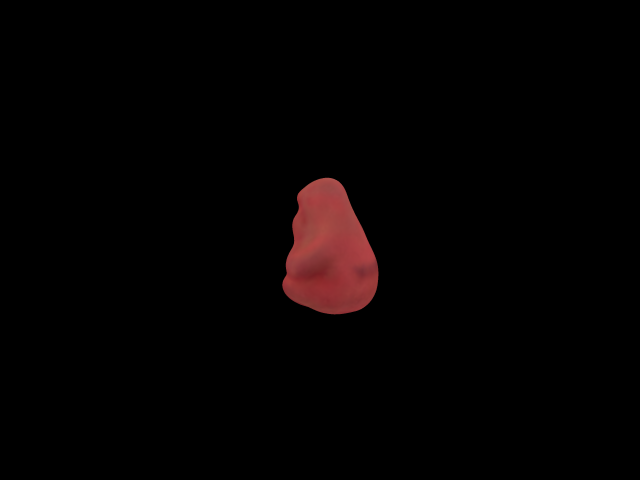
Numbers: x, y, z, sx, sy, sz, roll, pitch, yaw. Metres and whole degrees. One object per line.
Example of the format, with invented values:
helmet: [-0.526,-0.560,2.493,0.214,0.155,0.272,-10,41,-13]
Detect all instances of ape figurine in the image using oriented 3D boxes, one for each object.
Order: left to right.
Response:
ape figurine: [0.004,0.001,0.400,0.075,0.092,0.078,13,22,36]
